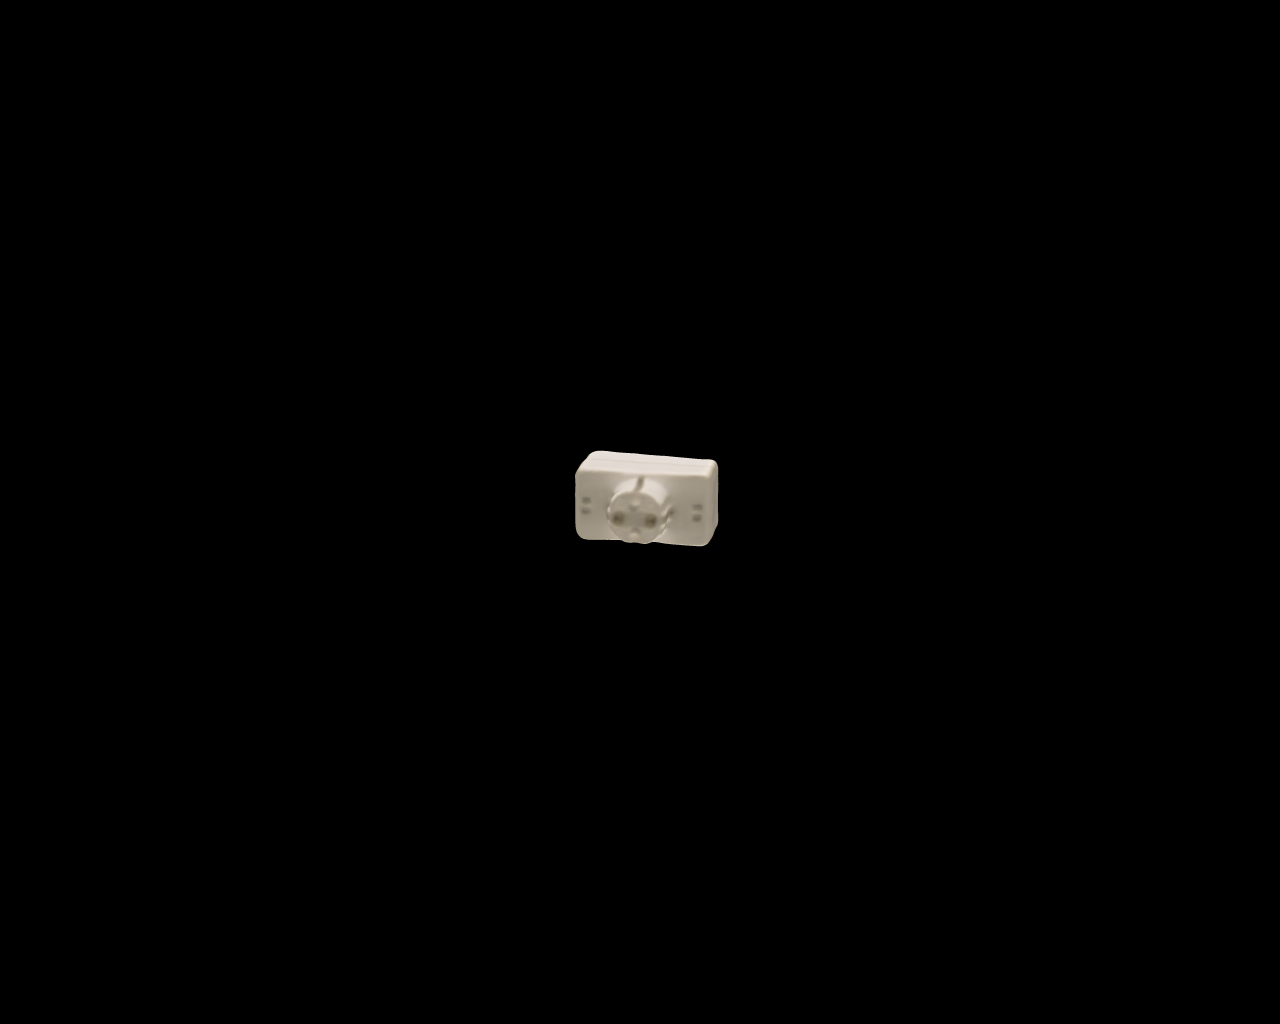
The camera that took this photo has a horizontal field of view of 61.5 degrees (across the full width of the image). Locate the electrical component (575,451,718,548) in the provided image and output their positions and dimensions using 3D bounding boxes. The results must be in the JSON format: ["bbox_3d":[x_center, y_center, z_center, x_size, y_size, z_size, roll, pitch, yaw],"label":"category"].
[{"bbox_3d":[0.001,-0.003,0.650,0.083,0.047,0.076,4,20,12],"label":"electrical component"}]
